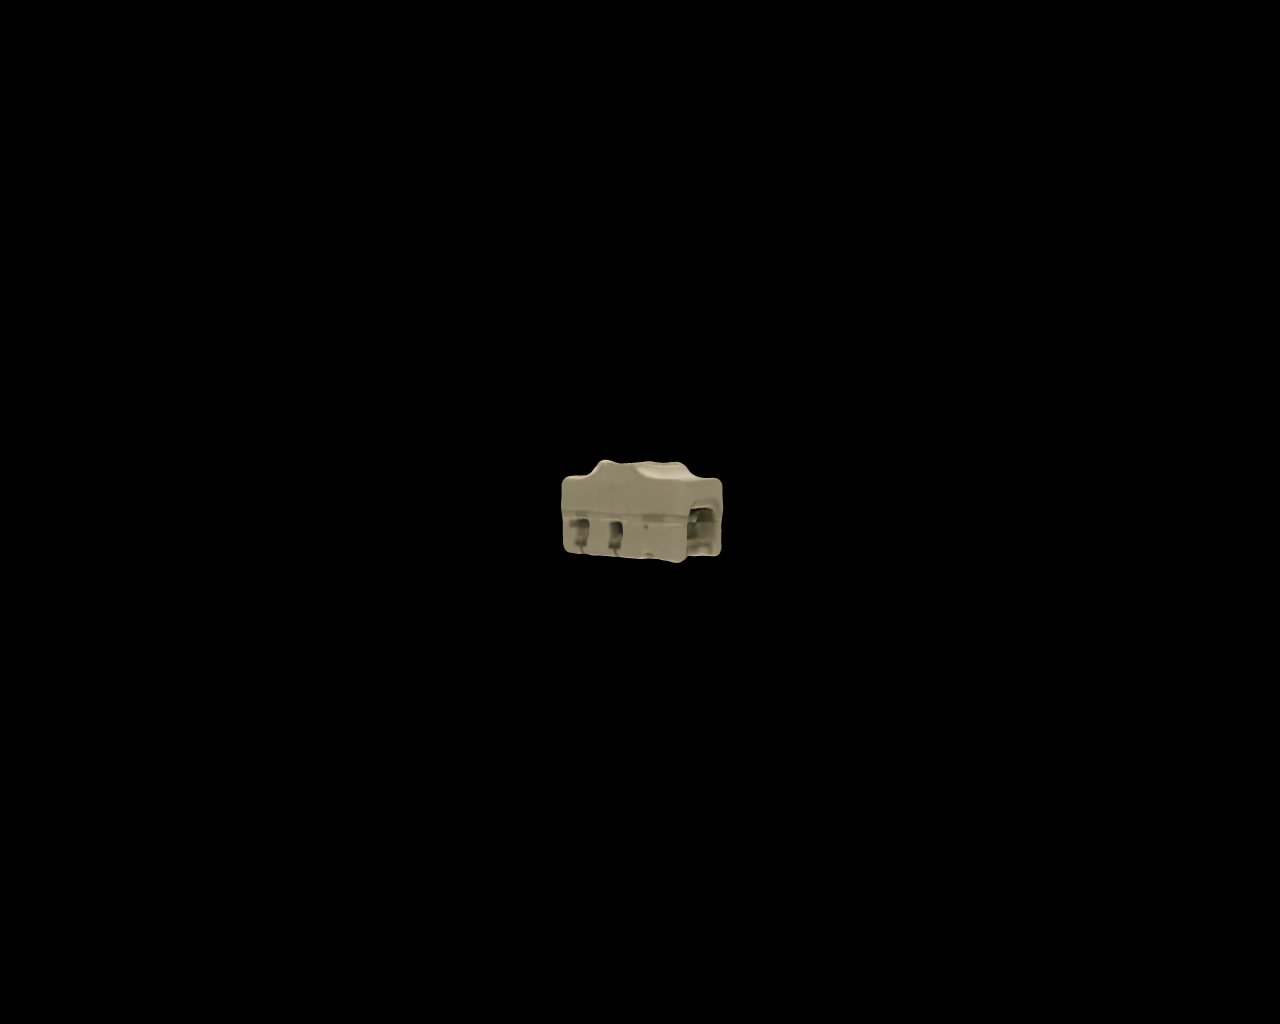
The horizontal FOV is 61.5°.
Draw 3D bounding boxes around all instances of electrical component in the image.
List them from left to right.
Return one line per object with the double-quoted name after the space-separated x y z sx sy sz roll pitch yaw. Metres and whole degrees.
0.001 -0.003 0.650 0.089 0.055 0.050 3 5 37 "electrical component"
